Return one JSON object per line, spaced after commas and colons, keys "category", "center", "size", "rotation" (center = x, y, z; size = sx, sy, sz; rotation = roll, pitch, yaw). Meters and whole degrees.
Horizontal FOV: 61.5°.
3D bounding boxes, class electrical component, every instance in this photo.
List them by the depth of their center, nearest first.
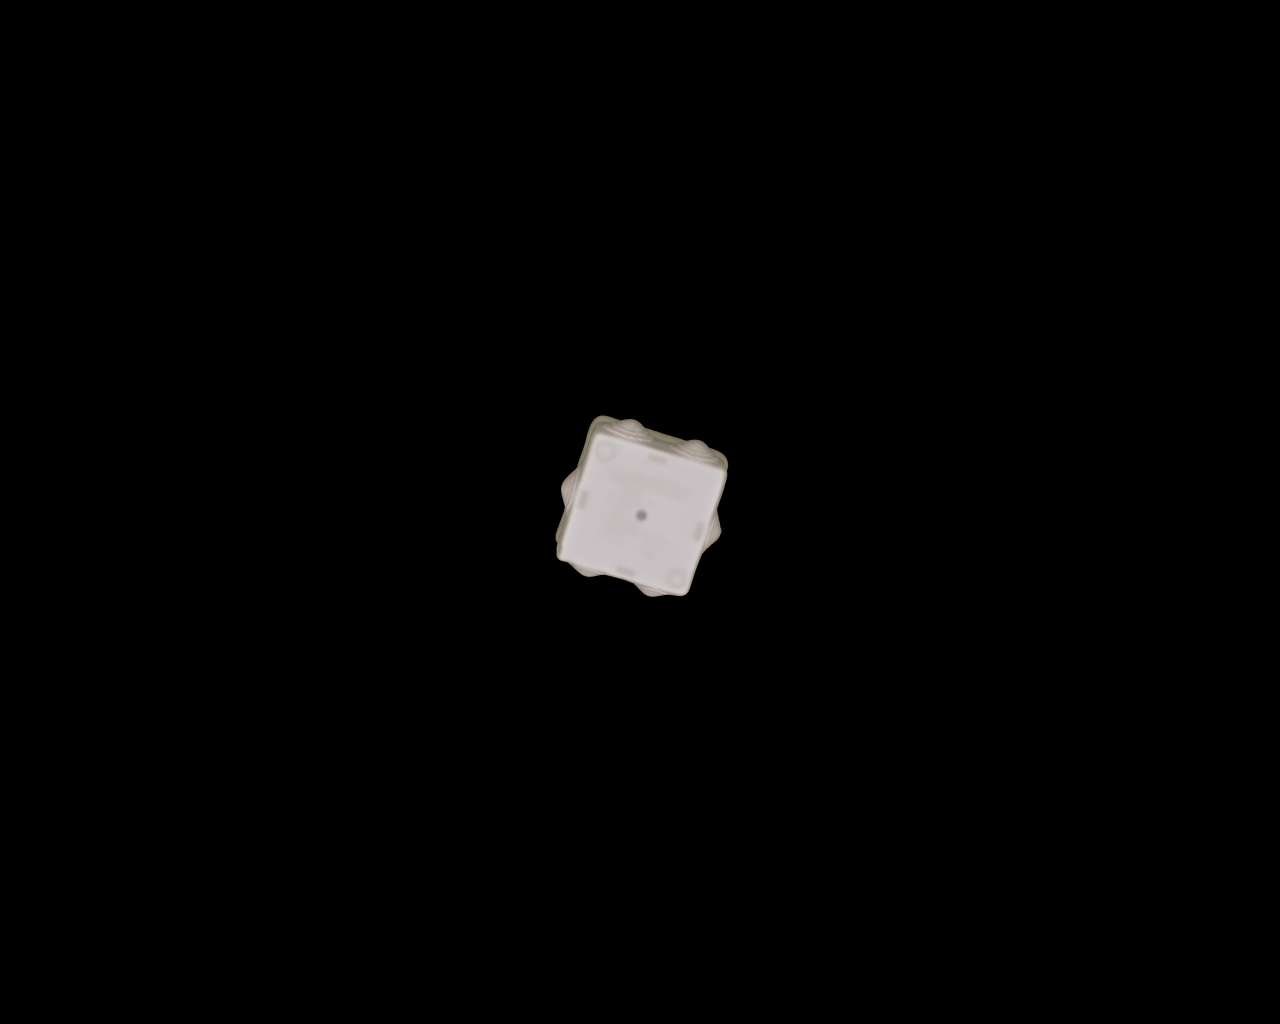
{"category": "electrical component", "center": [0.001, -0.003, 0.650], "size": [0.100, 0.099, 0.048], "rotation": [18, 11, -4]}
